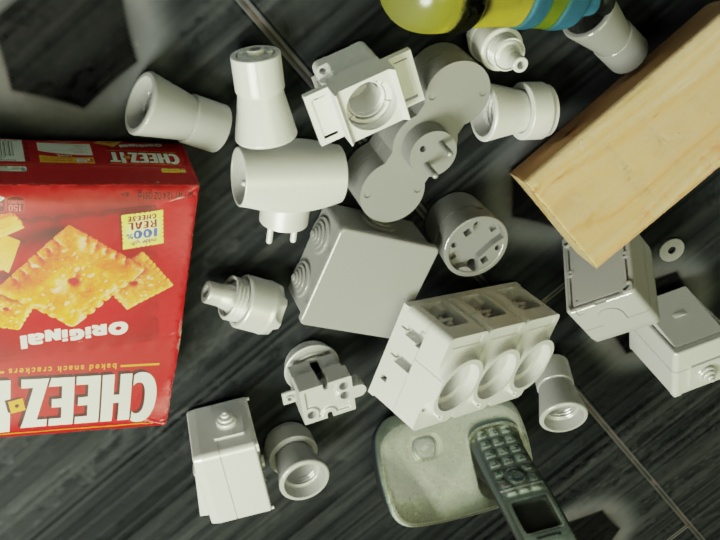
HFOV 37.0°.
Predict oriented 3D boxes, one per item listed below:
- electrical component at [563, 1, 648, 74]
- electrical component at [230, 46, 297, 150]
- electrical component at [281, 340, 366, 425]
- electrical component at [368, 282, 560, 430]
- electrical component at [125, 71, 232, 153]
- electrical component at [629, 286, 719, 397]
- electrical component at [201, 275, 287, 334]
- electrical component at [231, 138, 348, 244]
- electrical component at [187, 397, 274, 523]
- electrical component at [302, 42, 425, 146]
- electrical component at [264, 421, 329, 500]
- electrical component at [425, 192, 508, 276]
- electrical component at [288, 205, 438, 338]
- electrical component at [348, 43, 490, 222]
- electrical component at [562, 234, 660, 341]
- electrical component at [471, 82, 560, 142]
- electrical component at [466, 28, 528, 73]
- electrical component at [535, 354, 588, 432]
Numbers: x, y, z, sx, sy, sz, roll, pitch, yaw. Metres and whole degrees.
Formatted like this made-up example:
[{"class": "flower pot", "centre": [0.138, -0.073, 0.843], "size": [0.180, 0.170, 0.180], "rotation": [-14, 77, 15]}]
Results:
[{"class": "electrical component", "centre": [0.189, -0.178, 0.814], "size": [0.065, 0.044, 0.044], "rotation": [30, 107, -40]}, {"class": "electrical component", "centre": [-0.069, -0.122, 0.742], "size": [0.044, 0.044, 0.065], "rotation": [-14, 122, -14]}, {"class": "electrical component", "centre": [-0.035, 0.091, 0.890], "size": [0.066, 0.055, 0.048], "rotation": [-17, 127, -12]}, {"class": "electrical component", "centre": [0.092, 0.071, 0.893], "size": [0.150, 0.062, 0.089], "rotation": [-9, 128, -46]}, {"class": "electrical component", "centre": [-0.121, -0.104, 0.732], "size": [0.065, 0.044, 0.044], "rotation": [15, 115, -36]}, {"class": "electrical component", "centre": [0.298, 0.066, 0.989], "size": [0.062, 0.096, 0.061], "rotation": [-19, 127, -10]}, {"class": "electrical component", "centre": [-0.091, 0.024, 0.829], "size": [0.062, 0.043, 0.043], "rotation": [17, 114, -30]}, {"class": "electrical component", "centre": [-0.054, -0.054, 0.792], "size": [0.077, 0.043, 0.079], "rotation": [-4, 123, -21]}, {"class": "electrical component", "centre": [-0.113, 0.154, 0.893], "size": [0.061, 0.061, 0.096], "rotation": [-13, 127, -6]}, {"class": "electrical component", "centre": [-0.001, -0.126, 0.752], "size": [0.081, 0.063, 0.042], "rotation": [-25, 130, -6]}, {"class": "electrical component", "centre": [-0.056, 0.164, 0.931], "size": [0.045, 0.055, 0.045], "rotation": [-11, 125, -16]}, {"class": "electrical component", "centre": [0.084, -0.030, 0.864], "size": [0.055, 0.047, 0.055], "rotation": [-11, 125, -16]}, {"class": "electrical component", "centre": [0.000, 0.000, 0.848], "size": [0.100, 0.048, 0.099], "rotation": [11, 117, -29]}, {"class": "electrical component", "centre": [0.047, -0.093, 0.789], "size": [0.052, 0.073, 0.138], "rotation": [22, 111, -33]}, {"class": "electrical component", "centre": [0.215, 0.005, 0.919], "size": [0.062, 0.096, 0.061], "rotation": [-22, 135, 30]}, {"class": "electrical component", "centre": [0.118, -0.121, 0.819], "size": [0.055, 0.045, 0.045], "rotation": [-5, 124, -21]}, {"class": "electrical component", "centre": [0.102, -0.159, 0.776], "size": [0.035, 0.061, 0.035], "rotation": [-11, 126, -16]}, {"class": "electrical component", "centre": [0.181, 0.110, 0.988], "size": [0.044, 0.065, 0.044], "rotation": [-3, 136, -3]}]
